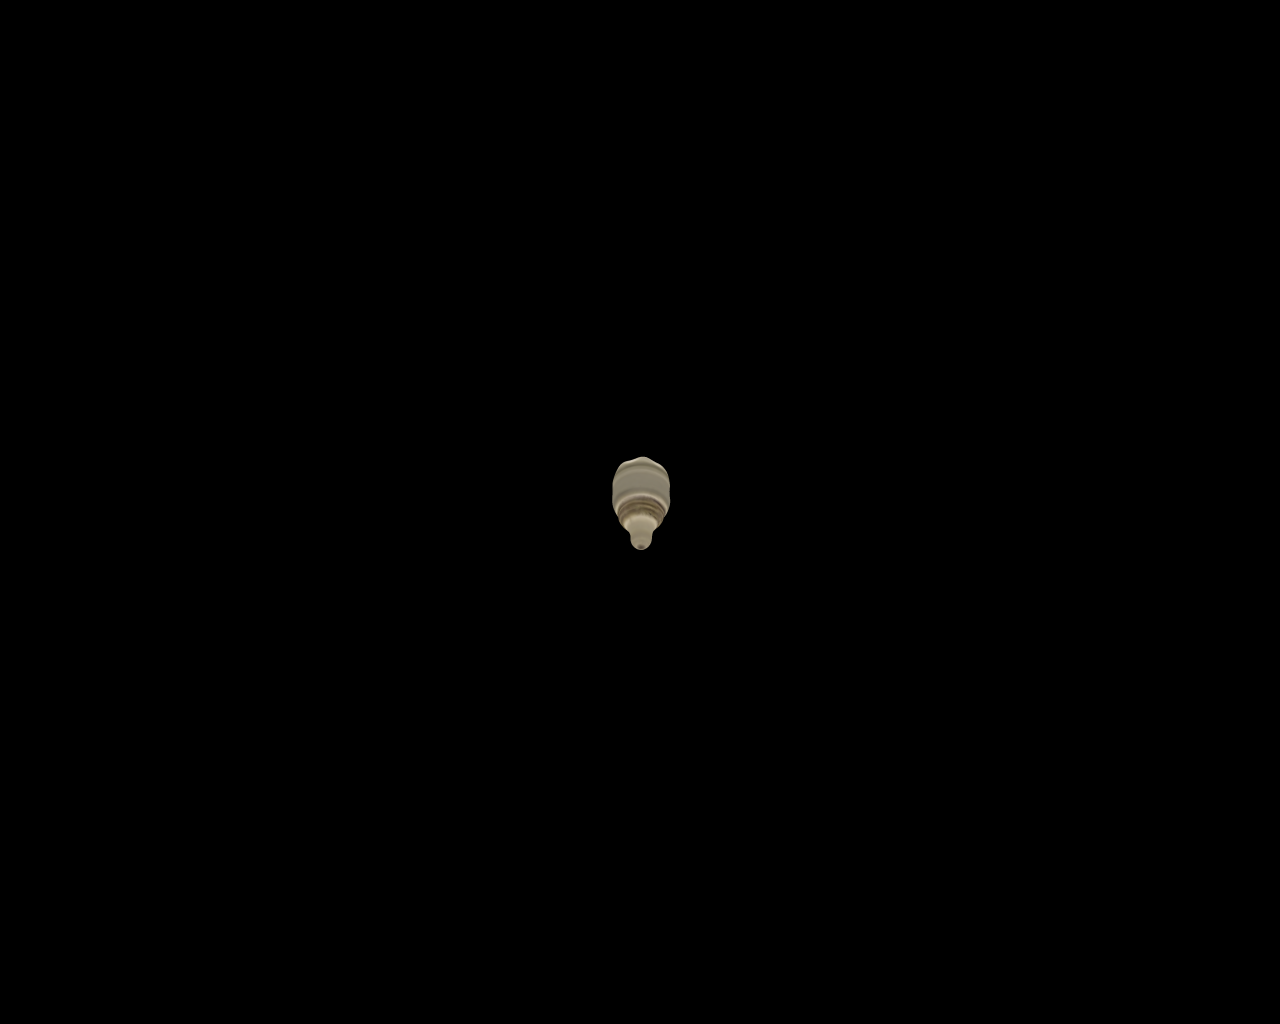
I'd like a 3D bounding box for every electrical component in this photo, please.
[{"bbox_3d":[0.001,-0.003,0.650,0.035,0.061,0.035,0,-39,0],"label":"electrical component"}]
